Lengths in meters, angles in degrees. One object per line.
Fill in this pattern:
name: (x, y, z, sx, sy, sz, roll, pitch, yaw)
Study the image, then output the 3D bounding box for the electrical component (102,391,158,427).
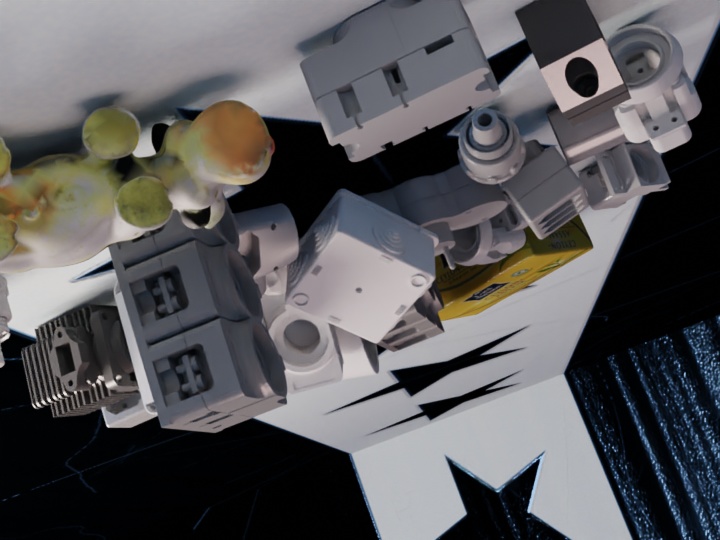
electrical component: (-0.195, 0.092, 0.946, 0.047, 0.083, 0.076, -24, 165, 15)

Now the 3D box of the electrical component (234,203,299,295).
electrical component: (-0.087, -0.003, 0.776, 0.077, 0.043, 0.079, -14, 121, -23)

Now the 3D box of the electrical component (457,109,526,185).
electrical component: (0.090, -0.091, 0.747, 0.048, 0.048, 0.062, -22, 159, 5)

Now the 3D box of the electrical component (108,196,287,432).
electrical component: (-0.100, 0.019, 0.674, 0.062, 0.150, 0.089, -22, 165, 9)

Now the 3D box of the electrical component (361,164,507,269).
electrical component: (0.052, -0.031, 0.852, 0.138, 0.073, 0.052, -18, 166, -8)

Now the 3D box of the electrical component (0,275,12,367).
electrical component: (-0.250, 0.035, 0.706, 0.048, 0.062, 0.048, -19, 166, -5)

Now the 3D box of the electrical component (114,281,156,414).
electrical component: (-0.129, 0.046, 0.812, 0.078, 0.113, 0.057, -28, 161, 28)

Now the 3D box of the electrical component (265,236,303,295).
electrical component: (-0.052, -0.007, 0.860, 0.062, 0.043, 0.043, -18, 166, -15)

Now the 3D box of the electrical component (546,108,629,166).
electrical component: (0.184, -0.113, 0.794, 0.081, 0.043, 0.043, -23, 165, 10)

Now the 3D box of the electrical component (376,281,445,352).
electrical component: (0.028, 0.014, 0.951, 0.062, 0.089, 0.150, -23, 166, 9)

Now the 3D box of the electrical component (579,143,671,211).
electrical component: (0.238, -0.084, 0.978, 0.081, 0.042, 0.064, -8, 163, -39)

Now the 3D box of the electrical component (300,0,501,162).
electrical component: (0.020, -0.105, 0.572, 0.089, 0.055, 0.050, -24, 166, 12)

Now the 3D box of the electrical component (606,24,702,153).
electrical component: (0.188, -0.124, 0.708, 0.058, 0.078, 0.057, -25, 146, 17)

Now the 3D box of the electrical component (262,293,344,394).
electrical component: (-0.097, 0.064, 0.906, 0.150, 0.089, 0.061, -15, -169, 2)

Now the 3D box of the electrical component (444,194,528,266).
electrical component: (0.104, -0.034, 0.947, 0.057, 0.058, 0.078, -10, 163, -45)

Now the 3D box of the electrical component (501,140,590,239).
electrical component: (0.129, -0.071, 0.806, 0.047, 0.076, 0.066, -36, 163, 8)

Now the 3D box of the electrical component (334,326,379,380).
electrical component: (-0.026, 0.051, 0.991, 0.060, 0.108, 0.108, -16, 166, 7)

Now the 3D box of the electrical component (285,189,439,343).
electrical component: (0.000, 0.000, 0.804, 0.100, 0.048, 0.099, 25, 128, -19)
